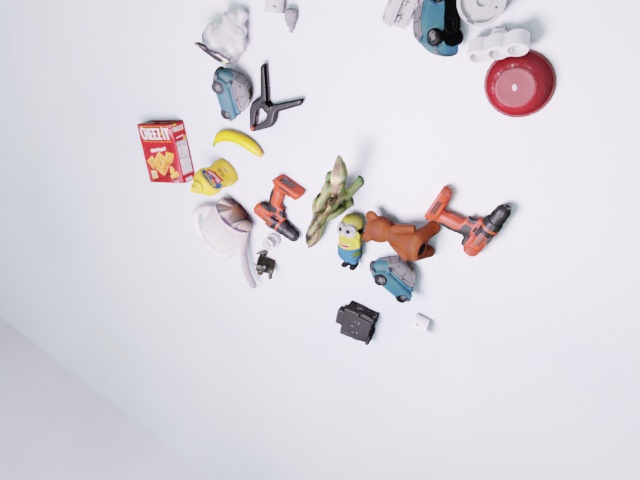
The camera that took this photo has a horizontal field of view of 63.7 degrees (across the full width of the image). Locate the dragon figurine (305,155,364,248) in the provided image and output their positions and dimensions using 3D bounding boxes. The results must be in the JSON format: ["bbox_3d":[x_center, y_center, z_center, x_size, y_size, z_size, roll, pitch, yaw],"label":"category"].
[{"bbox_3d":[0.005,-0.075,1.497,0.122,0.247,0.401,29,123,8],"label":"dragon figurine"}]

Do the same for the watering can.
[{"bbox_3d":[-0.304,-0.004,1.794,0.348,0.106,0.220,45,127,4],"label":"watering can"}]

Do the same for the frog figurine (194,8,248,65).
[{"bbox_3d":[-0.268,-0.599,1.499,0.138,0.121,0.159,32,90,23],"label":"frog figurine"}]
